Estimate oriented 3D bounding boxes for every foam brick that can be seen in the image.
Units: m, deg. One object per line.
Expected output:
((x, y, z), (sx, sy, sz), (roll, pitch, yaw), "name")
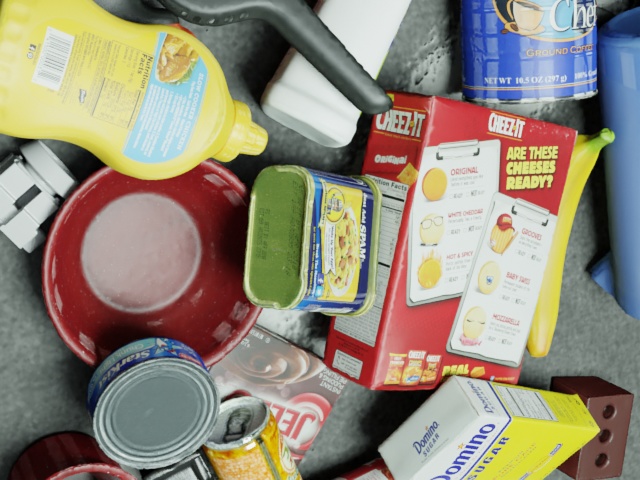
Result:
((0.234, 0.164, 0.936), (0.052, 0.051, 0.078), (1, 101, -25), "foam brick")

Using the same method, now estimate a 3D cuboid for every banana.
((0.190, -0.005, 0.871), (0.037, 0.069, 0.198), (10, 109, -3), "banana")

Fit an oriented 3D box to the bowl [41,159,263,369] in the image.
((-0.116, 0.014, 0.740), (0.161, 0.055, 0.162), (-5, 103, -24), "bowl")

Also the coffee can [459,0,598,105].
((0.154, -0.178, 0.795), (0.102, 0.103, 0.140), (-10, 105, -23), "coffee can")

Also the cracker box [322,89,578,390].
((0.099, 0.004, 0.814), (0.163, 0.072, 0.214), (6, 98, -40), "cracker box")

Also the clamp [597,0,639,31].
((0.281, -0.190, 0.887), (0.171, 0.039, 0.120), (-13, 102, -15), "clamp")

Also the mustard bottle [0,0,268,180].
((-0.116, -0.090, 0.658), (0.191, 0.058, 0.096), (18, 86, -32), "mustard bottle")

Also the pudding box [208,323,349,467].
((-0.046, 0.115, 0.803), (0.113, 0.039, 0.090), (31, 88, -27), "pudding box")

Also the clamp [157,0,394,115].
((-0.033, -0.184, 0.666), (0.209, 0.036, 0.164), (16, 85, -14), "clamp")

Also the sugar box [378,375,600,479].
((0.137, 0.158, 0.846), (0.175, 0.048, 0.093), (12, 127, -46), "sugar box")

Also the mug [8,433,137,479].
((-0.165, 0.194, 0.742), (0.093, 0.082, 0.117), (-34, 113, -14), "mug")

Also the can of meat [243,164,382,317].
((-0.005, 0.001, 0.735), (0.083, 0.058, 0.102), (8, 86, -54), "can of meat")

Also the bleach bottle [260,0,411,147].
((0.043, -0.189, 0.742), (0.068, 0.102, 0.251), (27, 90, -7), "bleach bottle")

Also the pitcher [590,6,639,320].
((0.299, -0.063, 0.851), (0.149, 0.145, 0.243), (-21, 115, -16), "pitcher")

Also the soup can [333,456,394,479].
((0.027, 0.217, 0.834), (0.102, 0.069, 0.068), (-19, 109, -31), "soup can")

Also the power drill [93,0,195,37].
((-0.168, -0.176, 0.675), (0.184, 0.057, 0.188), (-9, 108, -26), "power drill")

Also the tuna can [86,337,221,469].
((-0.112, 0.108, 0.713), (0.086, 0.034, 0.086), (-10, 118, -19), "tuna can")
